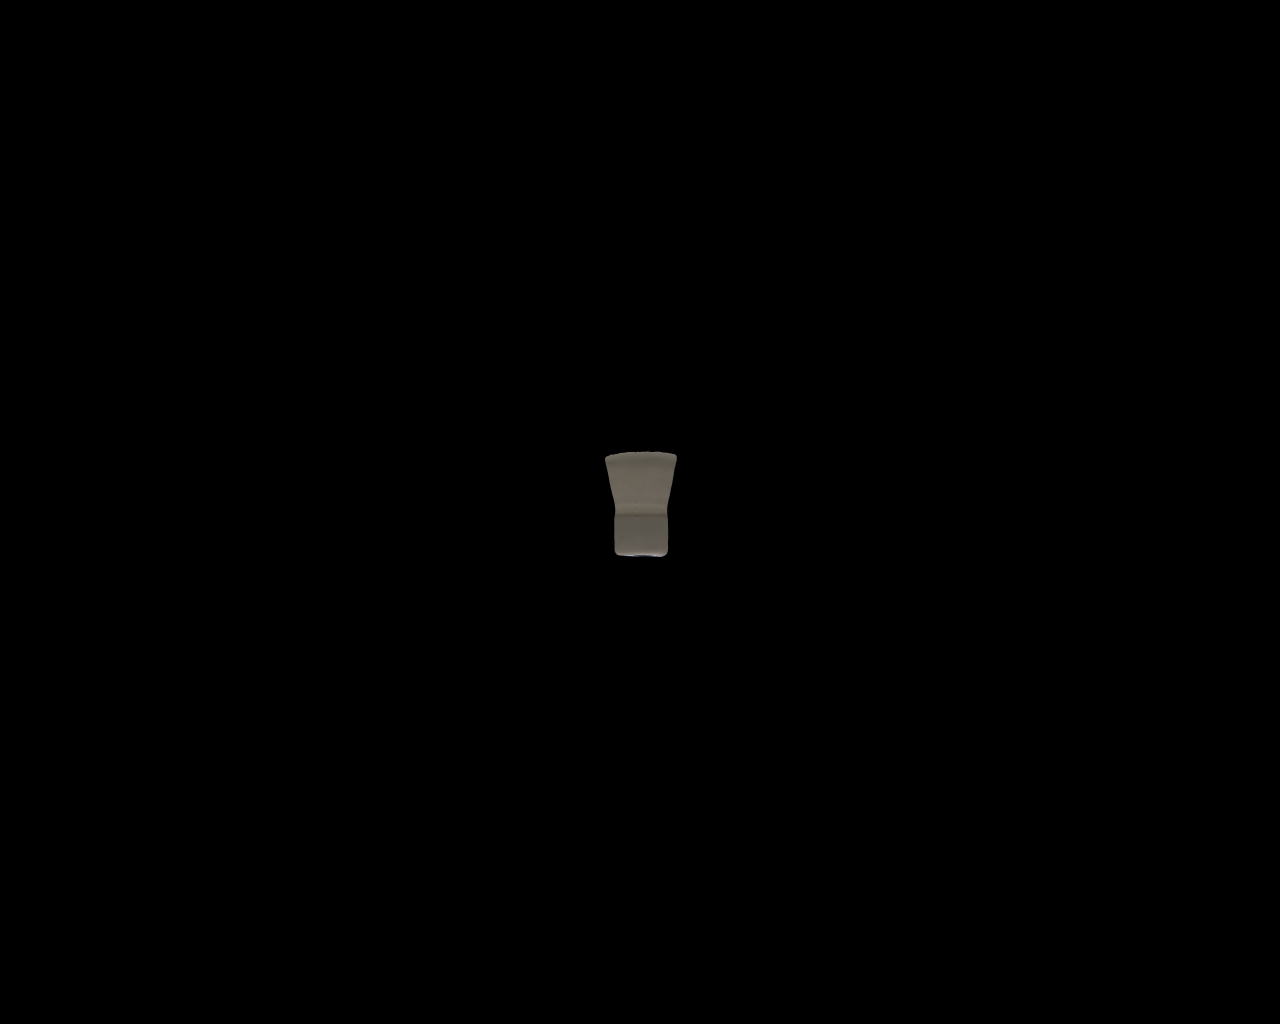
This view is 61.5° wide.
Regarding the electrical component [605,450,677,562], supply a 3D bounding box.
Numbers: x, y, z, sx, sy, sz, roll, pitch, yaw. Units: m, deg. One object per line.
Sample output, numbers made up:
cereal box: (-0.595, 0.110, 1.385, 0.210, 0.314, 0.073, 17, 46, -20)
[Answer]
electrical component: (0.001, -0.003, 0.650, 0.044, 0.065, 0.044, 0, -3, 0)
